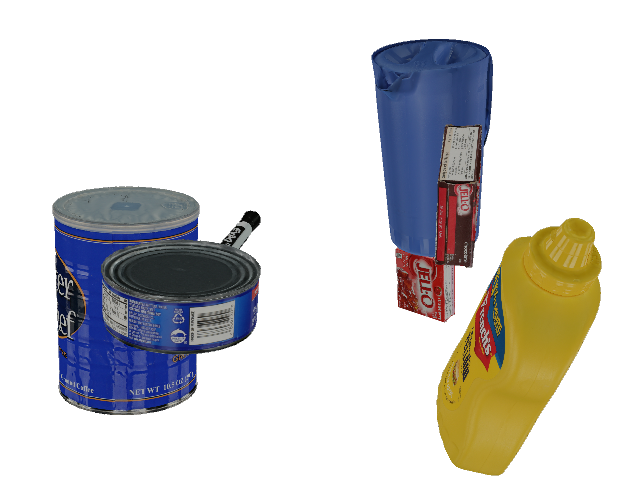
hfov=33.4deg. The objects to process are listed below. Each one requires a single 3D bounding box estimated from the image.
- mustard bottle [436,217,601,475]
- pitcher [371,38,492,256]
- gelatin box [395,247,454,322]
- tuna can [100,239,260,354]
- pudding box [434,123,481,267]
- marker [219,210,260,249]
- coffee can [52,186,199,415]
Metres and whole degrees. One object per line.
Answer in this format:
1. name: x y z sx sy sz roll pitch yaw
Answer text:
1. mustard bottle: 0.120 0.055 0.634 0.058 0.096 0.192 13 -41 -2
2. pitcher: 0.140 -0.113 1.263 0.149 0.243 0.145 -4 25 1
3. gelatin box: 0.134 0.052 1.360 0.073 0.089 0.030 17 34 36
4. tuna can: -0.076 0.030 0.580 0.086 0.034 0.086 3 20 -1
5. pudding box: 0.127 -0.043 0.978 0.039 0.090 0.113 3 34 7
6. marker: -0.085 0.001 1.046 0.020 0.020 0.121 0 25 18
7. coffee can: -0.140 0.041 0.773 0.103 0.140 0.103 2 17 -1
